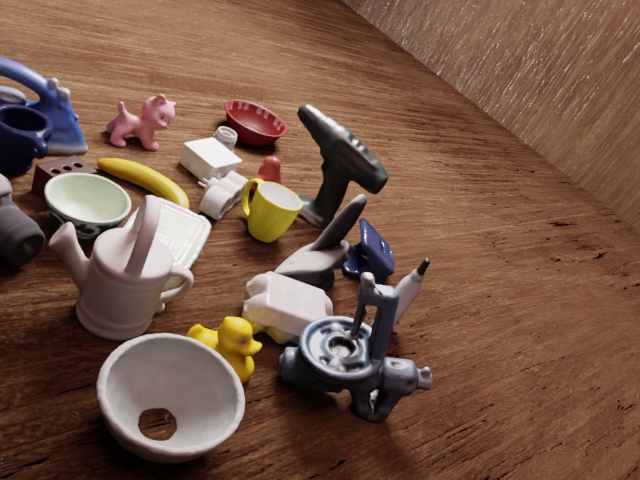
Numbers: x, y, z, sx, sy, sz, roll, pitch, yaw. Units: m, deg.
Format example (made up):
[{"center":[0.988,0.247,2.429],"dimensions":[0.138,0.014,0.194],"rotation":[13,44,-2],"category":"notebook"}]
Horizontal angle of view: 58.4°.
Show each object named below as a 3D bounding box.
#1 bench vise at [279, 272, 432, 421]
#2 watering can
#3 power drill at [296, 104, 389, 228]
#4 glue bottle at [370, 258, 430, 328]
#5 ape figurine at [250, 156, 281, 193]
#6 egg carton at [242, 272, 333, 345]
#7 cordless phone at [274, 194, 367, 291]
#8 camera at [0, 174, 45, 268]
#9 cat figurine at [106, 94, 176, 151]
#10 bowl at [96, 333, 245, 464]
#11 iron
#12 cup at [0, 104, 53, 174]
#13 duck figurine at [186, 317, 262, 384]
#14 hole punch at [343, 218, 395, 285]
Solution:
[{"center":[0.070,0.141,0.802],"dimensions":[0.208,0.219,0.121],"rotation":[12,35,-27],"category":"bench vise"},{"center":[-0.248,0.028,0.730],"dimensions":[0.173,0.194,0.100],"rotation":[1,40,-38],"category":"watering can"},{"center":[0.016,-0.139,1.182],"dimensions":[0.229,0.208,0.076],"rotation":[32,31,5],"category":"power drill"},{"center":[0.141,0.096,0.972],"dimensions":[0.037,0.173,0.078],"rotation":[35,31,11],"category":"glue bottle"},{"center":[-0.108,-0.134,1.186],"dimensions":[0.076,0.092,0.078],"rotation":[42,33,21],"category":"ape figurine"},{"center":[-0.049,0.113,0.893],"dimensions":[0.150,0.069,0.107],"rotation":[20,32,-15],"category":"egg carton"},{"center":[0.009,0.004,0.989],"dimensions":[0.094,0.185,0.148],"rotation":[33,31,6],"category":"cordless phone"},{"center":[-0.441,-0.026,0.743],"dimensions":[0.136,0.100,0.143],"rotation":[35,31,10],"category":"camera"},{"center":[-0.343,-0.243,1.128],"dimensions":[0.128,0.117,0.067],"rotation":[-2,42,-41],"category":"cat figurine"},{"center":[-0.177,0.193,0.663],"dimensions":[0.168,0.074,0.167],"rotation":[21,31,-13],"category":"bowl"},{"center":[-0.511,-0.237,0.956],"dimensions":[0.259,0.141,0.118],"rotation":[12,35,-27],"category":"iron"},{"center":[-0.468,-0.145,0.901],"dimensions":[0.117,0.095,0.092],"rotation":[42,33,20],"category":"cup"},{"center":[-0.127,0.138,0.774],"dimensions":[0.104,0.086,0.077],"rotation":[29,31,1],"category":"duck figurine"},{"center":[0.105,0.022,1.133],"dimensions":[0.101,0.091,0.108],"rotation":[21,32,-14],"category":"hole punch"}]
